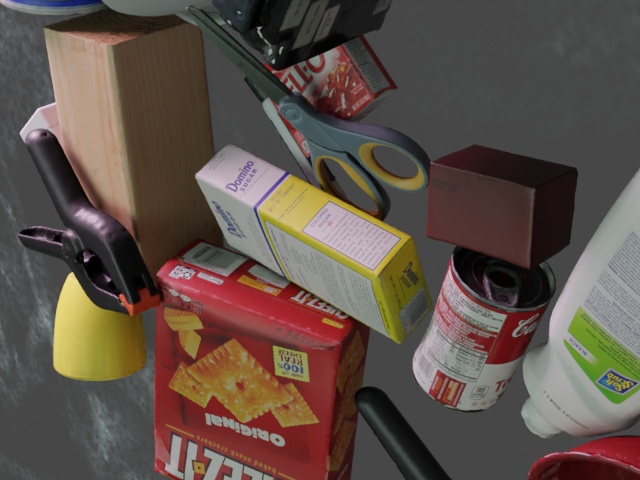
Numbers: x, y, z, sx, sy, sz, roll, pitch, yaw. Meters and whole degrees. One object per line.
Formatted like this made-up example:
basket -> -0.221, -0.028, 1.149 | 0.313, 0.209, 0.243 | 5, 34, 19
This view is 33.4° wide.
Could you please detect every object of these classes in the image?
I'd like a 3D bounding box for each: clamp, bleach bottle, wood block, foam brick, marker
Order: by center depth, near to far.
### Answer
bleach bottle -> 0.180, 0.037, 0.615 | 0.103, 0.067, 0.251 | 46, 139, 16
foam brick -> 0.112, -0.023, 0.658 | 0.078, 0.051, 0.053 | 20, 119, 38
marker -> -0.020, -0.077, 0.787 | 0.020, 0.020, 0.121 | -36, 85, 49
clamp -> 0.097, 0.225, 0.824 | 0.210, 0.036, 0.165 | 33, 132, 26
clamp -> -0.187, -0.009, 0.843 | 0.172, 0.039, 0.120 | 33, 137, 30
wood block -> -0.147, -0.076, 0.863 | 0.090, 0.090, 0.206 | 21, 126, 38

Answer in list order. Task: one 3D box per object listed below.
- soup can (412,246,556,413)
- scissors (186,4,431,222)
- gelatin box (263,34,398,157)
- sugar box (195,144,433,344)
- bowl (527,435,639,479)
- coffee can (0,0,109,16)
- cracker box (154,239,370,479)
soup can -> 0.104, 0.056, 0.698 | 0.069, 0.068, 0.102 | 38, 135, 24
scissors -> 0.003, -0.086, 0.704 | 0.096, 0.016, 0.201 | -11, 129, 36
gelatin box -> 0.001, -0.110, 0.739 | 0.073, 0.030, 0.089 | 58, 139, 4
sugar box -> -0.005, 0.001, 0.775 | 0.176, 0.048, 0.093 | 32, 158, 32
bowl -> 0.209, 0.171, 0.649 | 0.162, 0.055, 0.162 | 32, 147, 24
coffee can -> -0.200, -0.253, 0.808 | 0.103, 0.102, 0.140 | 26, 128, 34
cracker box -> -0.052, 0.124, 0.867 | 0.164, 0.072, 0.214 | 19, 124, 20
